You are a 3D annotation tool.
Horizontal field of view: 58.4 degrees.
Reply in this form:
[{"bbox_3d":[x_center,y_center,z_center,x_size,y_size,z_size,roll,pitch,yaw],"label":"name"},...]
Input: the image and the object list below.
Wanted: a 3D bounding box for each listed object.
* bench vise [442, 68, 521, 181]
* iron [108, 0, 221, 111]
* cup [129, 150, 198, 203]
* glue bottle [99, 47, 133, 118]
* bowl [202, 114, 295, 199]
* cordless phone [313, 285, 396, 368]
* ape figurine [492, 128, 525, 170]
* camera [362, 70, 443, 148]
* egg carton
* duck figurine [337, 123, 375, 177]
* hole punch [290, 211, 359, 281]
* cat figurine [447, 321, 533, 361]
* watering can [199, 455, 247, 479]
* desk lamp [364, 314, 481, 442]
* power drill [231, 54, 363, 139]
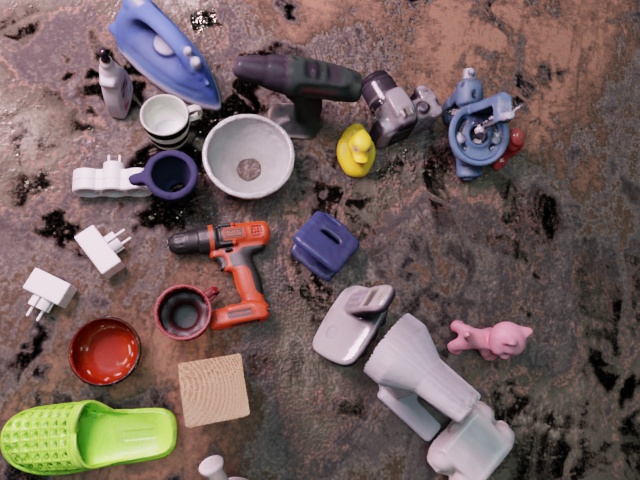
[{"bbox_3d":[0.293,-0.240,1.083,0.121,0.219,0.207,-19,78,-13],"label":"bench vise"},{"bbox_3d":[-0.279,-0.361,1.069,0.258,0.141,0.119,42,73,4],"label":"iron"},{"bbox_3d":[-0.275,-0.100,1.024,0.118,0.095,0.091,-8,76,-11],"label":"cup"},{"bbox_3d":[-0.369,-0.288,1.019,0.037,0.173,0.078,6,74,-7],"label":"glue bottle"},{"bbox_3d":[-0.133,-0.145,1.069,0.167,0.074,0.167,2,75,-8],"label":"bowl"},{"bbox_3d":[0.063,0.139,0.964,0.094,0.185,0.148,30,73,1],"label":"cordless phone"},{"bbox_3d":[0.378,-0.193,1.150,0.078,0.092,0.076,-6,76,-10],"label":"ape figurine"},{"bbox_3d":[0.152,-0.275,1.133,0.143,0.100,0.137,-25,80,-14],"label":"camera"},{"bbox_3d":[0.262,0.360,0.996,0.107,0.069,0.150,45,74,5],"label":"egg carton"},{"bbox_3d":[0.075,-0.182,1.104,0.077,0.086,0.104,2,75,-8],"label":"duck figurine"},{"bbox_3d":[0.010,0.004,1.042,0.108,0.091,0.101,37,73,3],"label":"hole punch"},{"bbox_3d":[0.308,0.177,1.027,0.128,0.117,0.067,9,74,-6],"label":"cat figurine"},{"bbox_3d":[-0.135,0.414,0.856,0.173,0.194,0.101,45,74,5],"label":"watering can"},{"bbox_3d":[0.164,0.229,0.941,0.203,0.213,0.118,42,73,4],"label":"desk lamp"},{"bbox_3d":[-0.045,-0.262,1.043,0.230,0.208,0.075,-1,75,-9],"label":"power drill"}]
